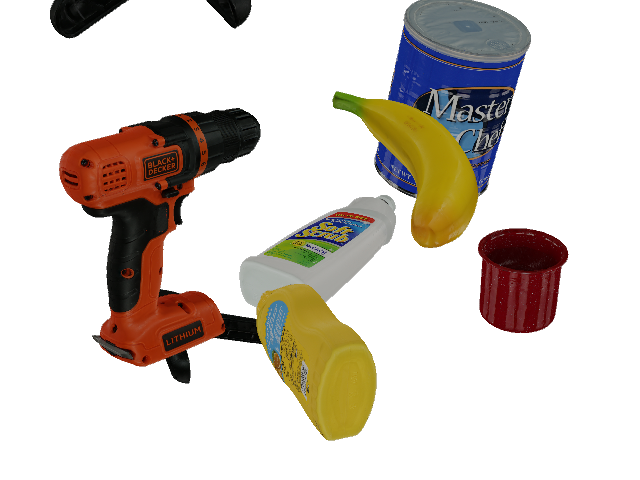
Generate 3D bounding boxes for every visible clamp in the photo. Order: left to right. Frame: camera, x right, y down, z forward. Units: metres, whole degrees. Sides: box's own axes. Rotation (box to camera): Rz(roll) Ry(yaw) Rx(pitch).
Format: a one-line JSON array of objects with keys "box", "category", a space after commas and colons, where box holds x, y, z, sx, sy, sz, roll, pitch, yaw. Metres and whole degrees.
[{"box": [-0.160, 0.091, 1.142, 0.210, 0.036, 0.164, 18, 21, 28], "category": "clamp"}, {"box": [-0.085, -0.180, 0.672, 0.120, 0.171, 0.039, 9, -42, 11], "category": "clamp"}]

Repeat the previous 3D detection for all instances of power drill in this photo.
[{"box": [-0.119, -0.007, 0.853, 0.057, 0.188, 0.184, 18, 28, 42], "category": "power drill"}]

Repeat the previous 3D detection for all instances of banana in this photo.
[{"box": [0.063, -0.046, 0.684, 0.069, 0.037, 0.198, -6, 30, -13], "category": "banana"}]

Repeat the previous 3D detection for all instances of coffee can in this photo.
[{"box": [0.107, -0.117, 0.891, 0.102, 0.140, 0.103, 7, 36, -5], "category": "coffee can"}]

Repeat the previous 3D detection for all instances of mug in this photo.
[{"box": [0.209, 0.038, 1.141, 0.093, 0.081, 0.117, -6, 30, -8], "category": "mug"}]

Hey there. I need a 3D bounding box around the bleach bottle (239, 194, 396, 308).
[{"box": [0.013, 0.005, 1.318, 0.103, 0.068, 0.250, 17, 35, 28], "category": "bleach bottle"}]

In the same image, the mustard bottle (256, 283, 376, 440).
[{"box": [-0.014, 0.094, 0.980, 0.058, 0.096, 0.192, -9, 26, -22], "category": "mustard bottle"}]
